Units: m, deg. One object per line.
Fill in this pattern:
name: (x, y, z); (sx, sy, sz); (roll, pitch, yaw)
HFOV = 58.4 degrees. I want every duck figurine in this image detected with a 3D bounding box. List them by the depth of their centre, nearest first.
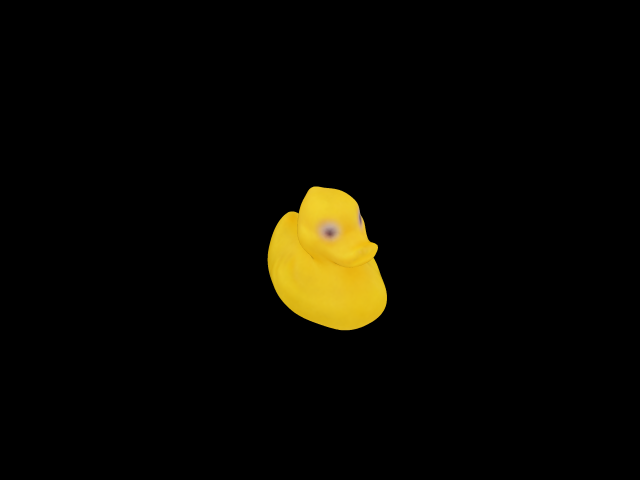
duck figurine: (0.004, 0.001, 0.400); (0.078, 0.086, 0.104); (-25, 44, -28)
